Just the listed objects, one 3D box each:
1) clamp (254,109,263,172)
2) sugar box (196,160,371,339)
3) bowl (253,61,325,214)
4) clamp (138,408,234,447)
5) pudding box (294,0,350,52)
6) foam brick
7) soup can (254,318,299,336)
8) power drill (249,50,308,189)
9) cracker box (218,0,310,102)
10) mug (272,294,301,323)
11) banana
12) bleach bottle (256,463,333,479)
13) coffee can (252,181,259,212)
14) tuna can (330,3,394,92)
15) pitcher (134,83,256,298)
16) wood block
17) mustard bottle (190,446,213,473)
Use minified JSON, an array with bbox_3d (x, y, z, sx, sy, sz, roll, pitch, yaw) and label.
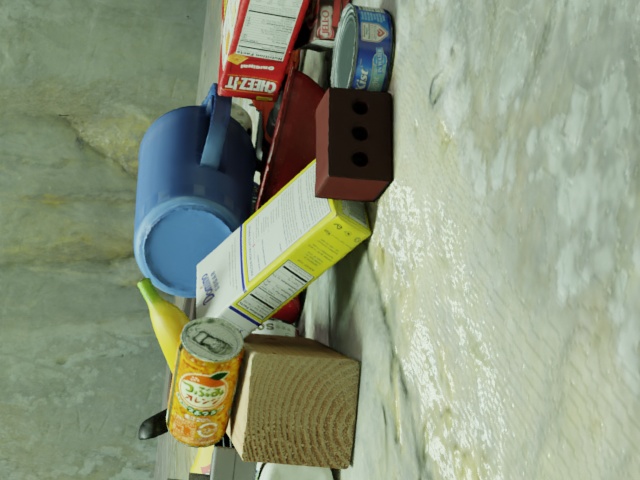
[{"bbox_3d":[-0.064,-0.170,1.373,0.120,0.039,0.171,-152,67,-77],"label":"clamp"},{"bbox_3d":[-0.036,0.010,0.923,0.176,0.048,0.093,-42,31,26],"label":"sugar box"},{"bbox_3d":[-0.021,-0.089,1.038,0.162,0.055,0.162,-167,91,-85],"label":"bowl"},{"bbox_3d":[-0.101,0.184,1.125,0.164,0.036,0.209,61,-145,-27],"label":"clamp"},{"bbox_3d":[0.002,-0.238,1.071,0.113,0.039,0.090,-161,77,-78],"label":"pudding box"},{"bbox_3d":[0.026,-0.075,0.842,0.051,0.053,0.078,123,149,-68],"label":"foam brick"},{"bbox_3d":[-0.054,0.140,1.110,0.069,0.068,0.102,113,159,-58],"label":"soup can"},{"bbox_3d":[-0.044,-0.155,1.218,0.187,0.057,0.185,-96,15,-44],"label":"power drill"},{"bbox_3d":[-0.048,-0.267,1.054,0.214,0.072,0.164,114,160,-53],"label":"cracker box"},{"bbox_3d":[-0.075,0.046,1.151,0.093,0.117,0.081,-47,39,36],"label":"mug"},{"bbox_3d":[-0.118,0.112,0.976,0.198,0.037,0.070,78,169,-50],"label":"banana"},{"bbox_3d":[-0.040,0.255,1.005,0.251,0.068,0.102,128,146,-74],"label":"bleach bottle"},{"bbox_3d":[-0.101,-0.018,1.328,0.140,0.102,0.103,-128,44,-74],"label":"coffee can"},{"bbox_3d":[0.034,-0.150,0.880,0.086,0.033,0.086,-175,90,-79],"label":"tuna can"},{"bbox_3d":[-0.127,-0.050,1.101,0.243,0.145,0.149,-101,-15,-64],"label":"pitcher"},{"bbox_3d":[-0.034,0.137,0.951,0.206,0.090,0.090,-179,95,-79],"label":"wood block"},{"bbox_3d":[-0.100,0.261,1.215,0.058,0.096,0.191,0,-85,-80],"label":"mustard bottle"}]
